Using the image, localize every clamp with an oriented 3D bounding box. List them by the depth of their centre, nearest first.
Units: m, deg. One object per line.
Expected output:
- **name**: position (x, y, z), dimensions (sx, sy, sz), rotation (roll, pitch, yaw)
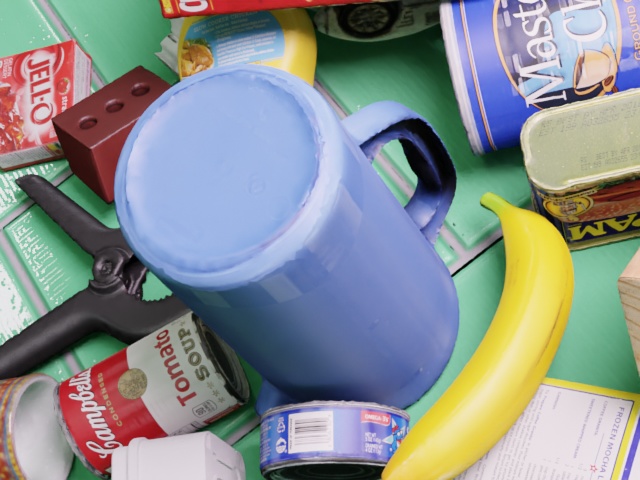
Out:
- **clamp**: position (-0.140, 0.017, 0.723), dimensions (0.210, 0.036, 0.164), rotation (-8, 63, 17)

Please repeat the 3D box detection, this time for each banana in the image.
- **banana**: position (0.095, 0.055, 0.574), dimensions (0.070, 0.037, 0.197), rotation (-5, 48, 40)

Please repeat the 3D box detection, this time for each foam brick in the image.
- **foam brick**: position (-0.135, -0.074, 0.737), dimensions (0.078, 0.051, 0.053), rotation (-37, 51, -23)

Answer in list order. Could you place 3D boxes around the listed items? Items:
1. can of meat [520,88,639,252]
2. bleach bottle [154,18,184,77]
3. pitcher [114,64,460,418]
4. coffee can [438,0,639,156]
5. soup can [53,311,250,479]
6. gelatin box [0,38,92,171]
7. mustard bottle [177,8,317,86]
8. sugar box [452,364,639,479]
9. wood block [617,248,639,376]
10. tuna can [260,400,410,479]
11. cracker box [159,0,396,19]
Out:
- **can of meat**: position (0.170, -0.041, 0.615), dimensions (0.102, 0.084, 0.057), rotation (-13, 64, 13)
- **bleach bottle**: position (-0.018, -0.211, 0.768), dimensions (0.103, 0.068, 0.251), rotation (42, 89, 21)
- **pitcher**: position (-0.004, 0.001, 0.565), dimensions (0.145, 0.242, 0.149), rotation (-10, 67, 13)
- **coffee can**: position (0.151, -0.115, 0.643), dimensions (0.140, 0.102, 0.103), rotation (-12, 64, 13)
- **soup can**: position (-0.102, 0.094, 0.659), dimensions (0.102, 0.068, 0.068), rotation (-29, 61, 4)
- **gelatin box**: position (-0.212, -0.102, 0.804), dimensions (0.073, 0.030, 0.089), rotation (-11, 64, 14)
- **mustard bottle**: position (-0.047, -0.110, 0.704), dimensions (0.096, 0.058, 0.191), rotation (-11, 82, 29)
- **sugar box**: position (0.141, 0.123, 0.546), dimensions (0.177, 0.048, 0.093), rotation (8, 70, 41)
- **wood block**: position (0.235, -0.006, 0.516), dimensions (0.091, 0.090, 0.205), rotation (7, 41, 42)
- **tuna can**: position (0.008, 0.117, 0.600), dimensions (0.086, 0.086, 0.034), rotation (-7, 66, 16)
- **cracker box**: position (0.011, -0.218, 0.656), dimensions (0.214, 0.072, 0.164), rotation (-2, 48, 9)
